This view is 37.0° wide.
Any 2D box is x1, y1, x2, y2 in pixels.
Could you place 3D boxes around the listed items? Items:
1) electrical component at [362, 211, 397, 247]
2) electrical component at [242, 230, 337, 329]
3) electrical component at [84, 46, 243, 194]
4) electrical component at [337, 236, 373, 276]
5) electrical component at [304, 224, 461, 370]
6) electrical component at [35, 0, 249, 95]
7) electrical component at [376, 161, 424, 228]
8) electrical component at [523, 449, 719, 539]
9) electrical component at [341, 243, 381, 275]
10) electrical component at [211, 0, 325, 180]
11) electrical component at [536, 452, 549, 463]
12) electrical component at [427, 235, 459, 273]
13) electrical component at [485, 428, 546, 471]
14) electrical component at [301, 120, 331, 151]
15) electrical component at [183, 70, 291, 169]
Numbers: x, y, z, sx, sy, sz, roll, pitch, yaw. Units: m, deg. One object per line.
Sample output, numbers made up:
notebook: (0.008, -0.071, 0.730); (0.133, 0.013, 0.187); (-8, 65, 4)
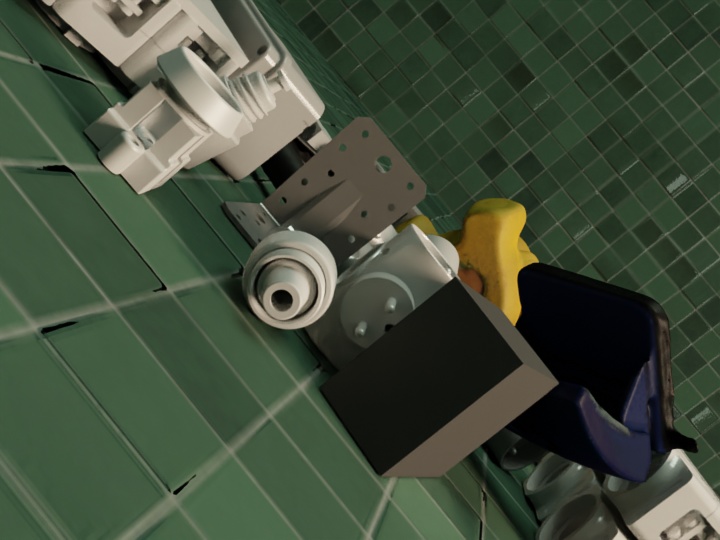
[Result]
electrical component: (0.012, -0.016, 0.833); (0.062, 0.048, 0.048); (54, 6, -26)
electrical component: (-0.033, 0.007, 0.493); (0.043, 0.043, 0.062); (49, 9, -8)
electrical component: (-0.087, -0.068, 0.491); (0.048, 0.055, 0.066); (50, 8, -5)
electrical component: (0.000, 0.000, 0.729); (0.061, 0.035, 0.035); (47, 9, -39)
electrical component: (0.010, 0.018, 0.551); (0.044, 0.077, 0.079); (50, 9, -4)
electrical component: (-0.141, -0.159, 0.585); (0.150, 0.062, 0.089); (42, 12, -45)
electrical component: (0.020, -0.047, 0.965); (0.089, 0.056, 0.050); (47, 9, -19)
electrical component: (0.174, 0.155, 0.723); (0.060, 0.105, 0.186); (50, 8, -4)
electrical component: (0.017, 0.021, 0.678); (0.065, 0.047, 0.076); (49, 8, -7)
electrical component: (-0.081, -0.121, 0.682); (0.057, 0.078, 0.113); (47, 8, -41)
electrical component: (0.201, 0.178, 0.909); (0.079, 0.063, 0.121); (43, 11, -41)
electrical component: (0.048, 0.027, 0.806); (0.077, 0.044, 0.079); (-66, 152, -54)
electrical component: (0.101, 0.102, 0.787); (0.043, 0.043, 0.081); (40, 13, -50)
electrical component: (-0.037, -0.097, 0.931); (0.064, 0.042, 0.081); (46, 10, -36)
electrical component: (-0.075, -0.086, 0.582); (0.040, 0.078, 0.040); (64, 4, -8)
